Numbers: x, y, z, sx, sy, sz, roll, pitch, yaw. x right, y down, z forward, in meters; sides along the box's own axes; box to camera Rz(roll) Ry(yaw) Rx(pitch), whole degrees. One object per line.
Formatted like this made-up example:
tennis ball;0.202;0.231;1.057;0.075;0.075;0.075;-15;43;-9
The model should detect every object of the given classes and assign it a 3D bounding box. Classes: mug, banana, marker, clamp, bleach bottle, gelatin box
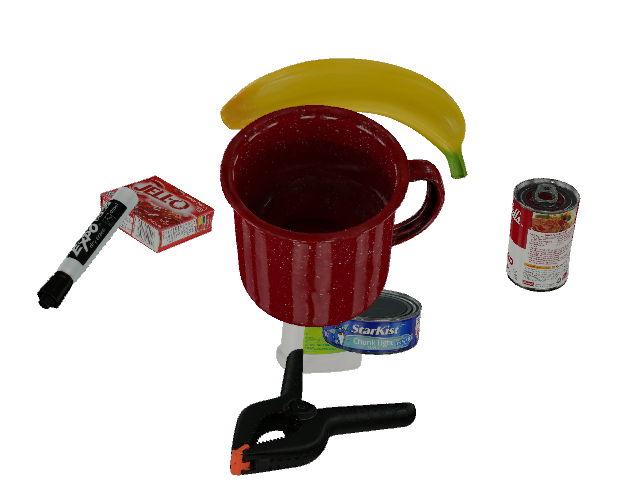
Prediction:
mug;0.008;-0.012;0.554;0.117;0.093;0.081;-14;-39;-12
banana;0.029;-0.095;0.755;0.197;0.069;0.037;11;-3;-22
marker;-0.178;0.006;0.818;0.020;0.020;0.121;0;44;35
clamp;-0.010;0.184;1.087;0.165;0.036;0.209;18;28;25
bleach bottle;0.007;0.025;1.229;0.102;0.251;0.068;-1;16;-18
gelatin box;-0.162;-0.028;1.053;0.089;0.030;0.073;30;35;31

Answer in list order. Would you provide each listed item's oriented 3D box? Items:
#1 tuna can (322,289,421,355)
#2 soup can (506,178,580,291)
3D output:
tuna can;0.044;0.070;0.927;0.086;0.034;0.086;2;14;-1
soup can;0.234;-0.006;1.126;0.068;0.102;0.068;-1;34;0
